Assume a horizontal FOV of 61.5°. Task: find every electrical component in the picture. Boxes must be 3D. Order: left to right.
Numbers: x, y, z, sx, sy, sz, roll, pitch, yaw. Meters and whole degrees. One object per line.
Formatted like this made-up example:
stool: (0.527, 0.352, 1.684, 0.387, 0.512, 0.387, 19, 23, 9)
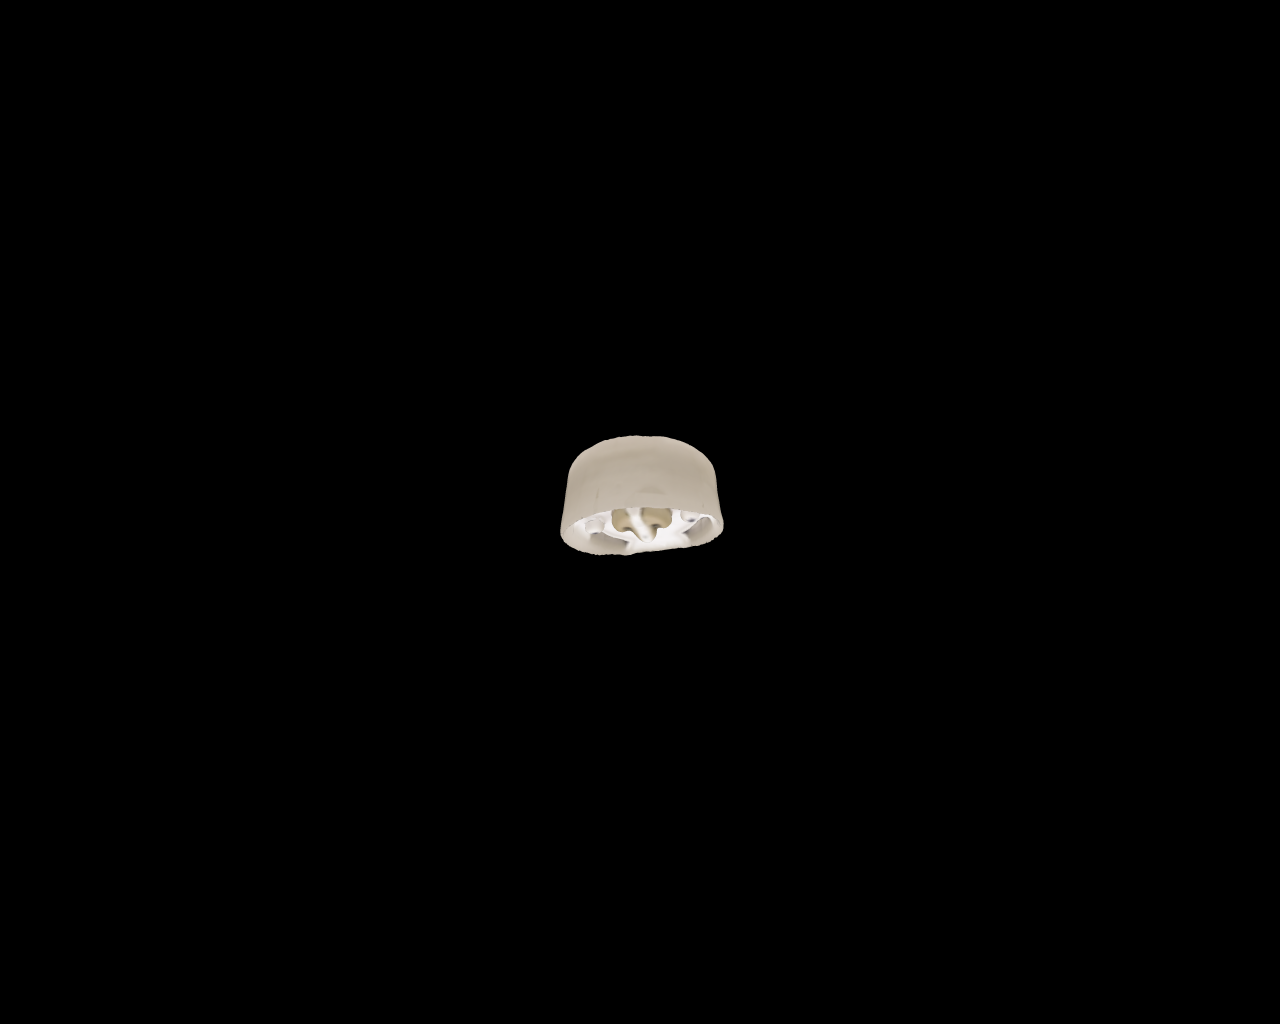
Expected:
electrical component: (0.001, -0.003, 0.650, 0.099, 0.064, 0.099, 0, -31, 0)
